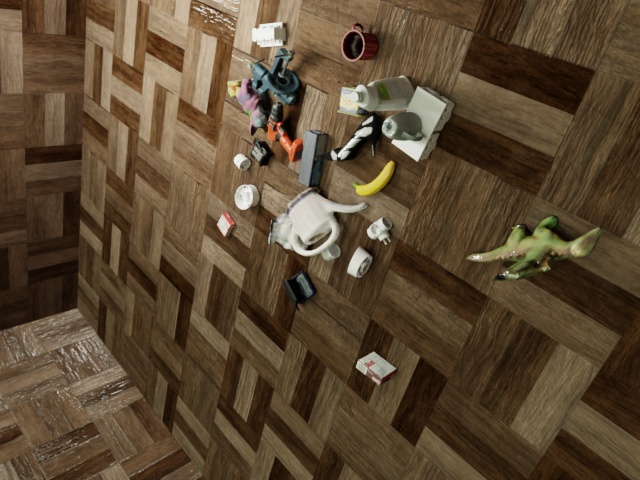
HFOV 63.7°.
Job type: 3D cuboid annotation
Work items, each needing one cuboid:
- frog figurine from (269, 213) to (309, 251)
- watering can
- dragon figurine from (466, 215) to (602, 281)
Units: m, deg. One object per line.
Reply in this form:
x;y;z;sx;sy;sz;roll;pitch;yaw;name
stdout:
-0.110;-0.027;1.989;0.159;0.124;0.136;14;105;3;frog figurine
0.006;-0.093;1.845;0.343;0.104;0.227;-41;69;27;watering can
0.504;0.040;1.288;0.405;0.245;0.122;-24;90;43;dragon figurine
